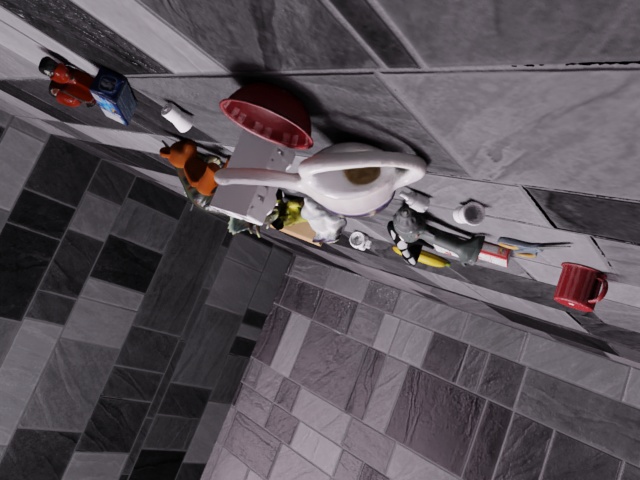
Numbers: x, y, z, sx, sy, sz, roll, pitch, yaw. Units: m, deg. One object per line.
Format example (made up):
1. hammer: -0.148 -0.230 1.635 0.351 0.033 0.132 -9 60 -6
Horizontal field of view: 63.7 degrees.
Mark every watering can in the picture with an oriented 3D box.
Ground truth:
1. watering can: 0.011 -0.105 0.907 0.347 0.105 0.222 -3 169 9

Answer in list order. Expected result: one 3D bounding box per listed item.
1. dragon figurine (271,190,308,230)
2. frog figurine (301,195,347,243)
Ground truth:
1. dragon figurine: -0.130 -0.100 1.724 0.412 0.122 0.242 24 -178 19
2. frog figurine: 0.005 -0.078 1.541 0.138 0.123 0.157 25 143 63
